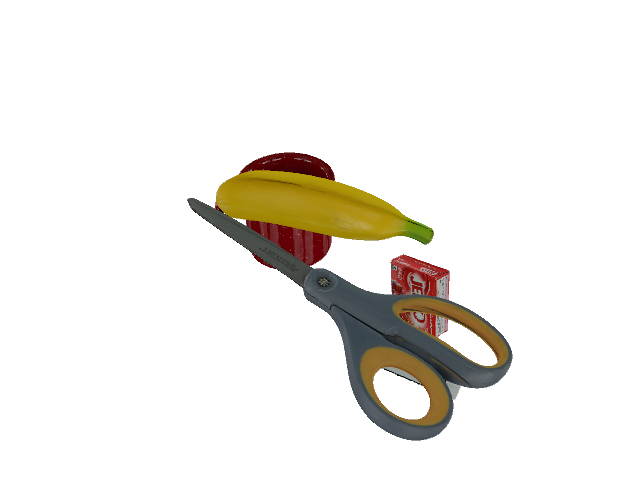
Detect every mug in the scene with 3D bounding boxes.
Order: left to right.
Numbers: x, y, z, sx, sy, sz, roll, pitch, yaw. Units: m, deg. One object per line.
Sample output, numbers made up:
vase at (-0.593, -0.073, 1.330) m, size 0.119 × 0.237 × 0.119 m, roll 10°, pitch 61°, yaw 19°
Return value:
mug at (-0.043, -0.025, 1.024) m, size 0.117 × 0.081 × 0.093 m, roll -3°, pitch 38°, yaw 1°

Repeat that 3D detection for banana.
banana at (-0.018, -0.023, 0.768) m, size 0.198 × 0.037 × 0.069 m, roll 13°, pitch -20°, yaw 38°

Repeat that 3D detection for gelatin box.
gelatin box at (0.124, 0.070, 1.342) m, size 0.073 × 0.089 × 0.030 m, roll 22°, pitch 35°, yaw 39°

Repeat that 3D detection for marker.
marker at (0.087, 0.133, 1.107) m, size 0.121 × 0.020 × 0.020 m, roll 22°, pitch 4°, yaw 11°

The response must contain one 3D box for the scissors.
scissors at (0.001, 0.042, 0.567) m, size 0.202 × 0.096 × 0.016 m, roll 20°, pitch -41°, yaw 10°
